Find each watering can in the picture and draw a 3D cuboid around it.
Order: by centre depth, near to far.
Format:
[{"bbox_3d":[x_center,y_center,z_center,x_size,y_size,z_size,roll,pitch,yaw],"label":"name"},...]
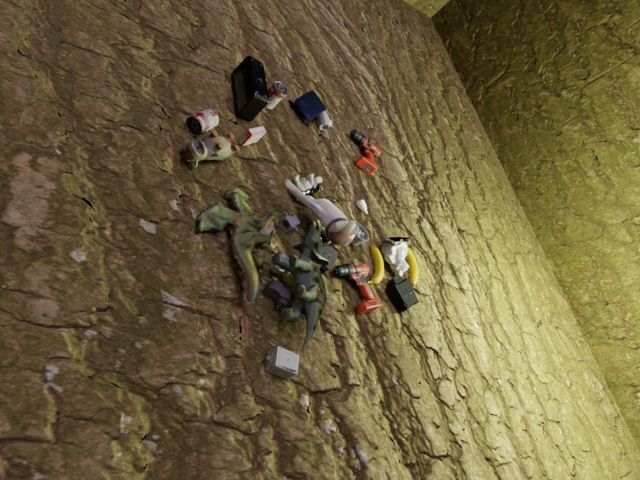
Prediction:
[{"bbox_3d":[0.006,-0.093,1.844,0.228,0.103,0.343,47,9,37],"label":"watering can"}]

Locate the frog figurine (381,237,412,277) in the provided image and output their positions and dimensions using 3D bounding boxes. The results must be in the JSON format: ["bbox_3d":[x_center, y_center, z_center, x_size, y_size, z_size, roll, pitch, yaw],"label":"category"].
[{"bbox_3d":[0.311,0.071,2.117,0.139,0.123,0.158,-23,116,-59],"label":"frog figurine"}]

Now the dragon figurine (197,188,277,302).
[{"bbox_3d":[-0.268,-0.014,1.598,0.242,0.119,0.421,20,45,-12],"label":"dragon figurine"}]
